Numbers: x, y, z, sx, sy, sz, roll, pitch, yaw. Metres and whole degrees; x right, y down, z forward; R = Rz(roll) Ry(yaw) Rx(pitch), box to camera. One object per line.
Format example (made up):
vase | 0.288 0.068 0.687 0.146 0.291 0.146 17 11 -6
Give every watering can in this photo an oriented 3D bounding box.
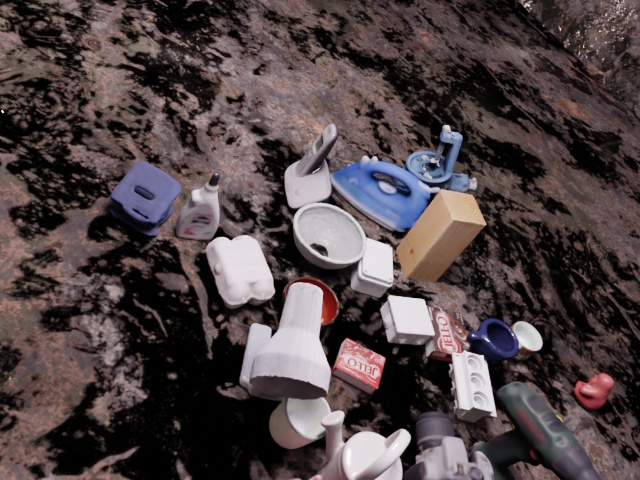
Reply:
watering can | 0.067 0.338 0.861 0.173 0.194 0.101 30 43 -2

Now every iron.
iron | 0.155 -0.131 1.379 0.258 0.141 0.119 30 43 -2

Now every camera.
camera | 0.223 0.370 0.989 0.143 0.100 0.136 15 45 -17

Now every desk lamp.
desk lamp | -0.057 0.179 0.922 0.118 0.213 0.203 18 45 -14

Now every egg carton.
egg carton | -0.153 0.058 1.083 0.107 0.069 0.150 -6 54 -33

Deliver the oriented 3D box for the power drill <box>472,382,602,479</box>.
power drill | 0.359 0.373 0.985 0.076 0.208 0.229 -6 55 -33

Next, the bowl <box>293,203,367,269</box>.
bowl | 0.011 0.004 1.222 0.168 0.074 0.167 16 45 -16

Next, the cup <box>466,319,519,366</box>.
cup | 0.340 0.224 1.194 0.118 0.095 0.091 9 47 -23

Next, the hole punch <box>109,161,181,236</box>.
hole punch | -0.332 -0.079 1.091 0.108 0.091 0.101 31 43 -1

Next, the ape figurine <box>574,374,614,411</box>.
ape figurine | 0.604 0.325 1.254 0.078 0.092 0.076 7 48 -24

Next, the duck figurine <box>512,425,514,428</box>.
duck figurine | 0.436 0.367 1.124 0.078 0.086 0.104 -12 58 -36

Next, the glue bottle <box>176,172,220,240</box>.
glue bottle | -0.219 -0.066 1.084 0.078 0.173 0.037 3 50 -27

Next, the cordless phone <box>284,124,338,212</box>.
cordless phone | -0.008 -0.158 1.279 0.094 0.185 0.147 8 48 -23

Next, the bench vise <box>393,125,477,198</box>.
bench vise | 0.320 -0.197 1.476 0.208 0.219 0.121 4 50 -27

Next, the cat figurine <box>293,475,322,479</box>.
cat figurine | -0.046 0.380 0.815 0.128 0.117 0.067 -25 66 -42
